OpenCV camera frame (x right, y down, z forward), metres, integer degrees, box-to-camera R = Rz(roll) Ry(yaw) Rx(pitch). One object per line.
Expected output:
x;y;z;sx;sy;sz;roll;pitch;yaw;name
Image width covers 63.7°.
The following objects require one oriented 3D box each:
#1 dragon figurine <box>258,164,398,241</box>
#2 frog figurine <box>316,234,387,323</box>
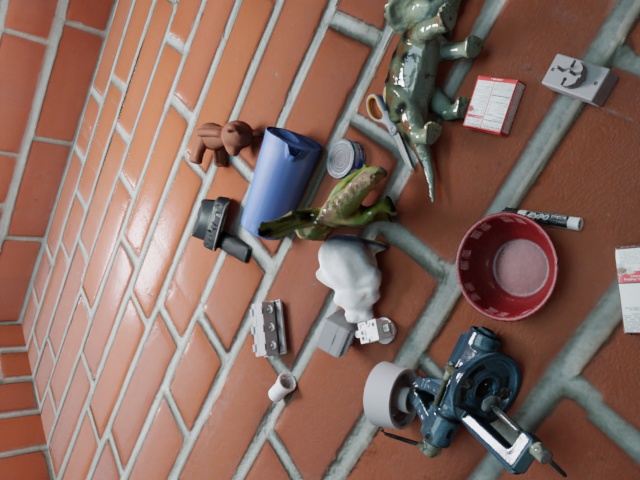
0.003;-0.047;0.929;0.242;0.408;0.123;-23;82;3;dragon figurine
0.054;0.073;0.981;0.137;0.121;0.161;4;75;28;frog figurine
